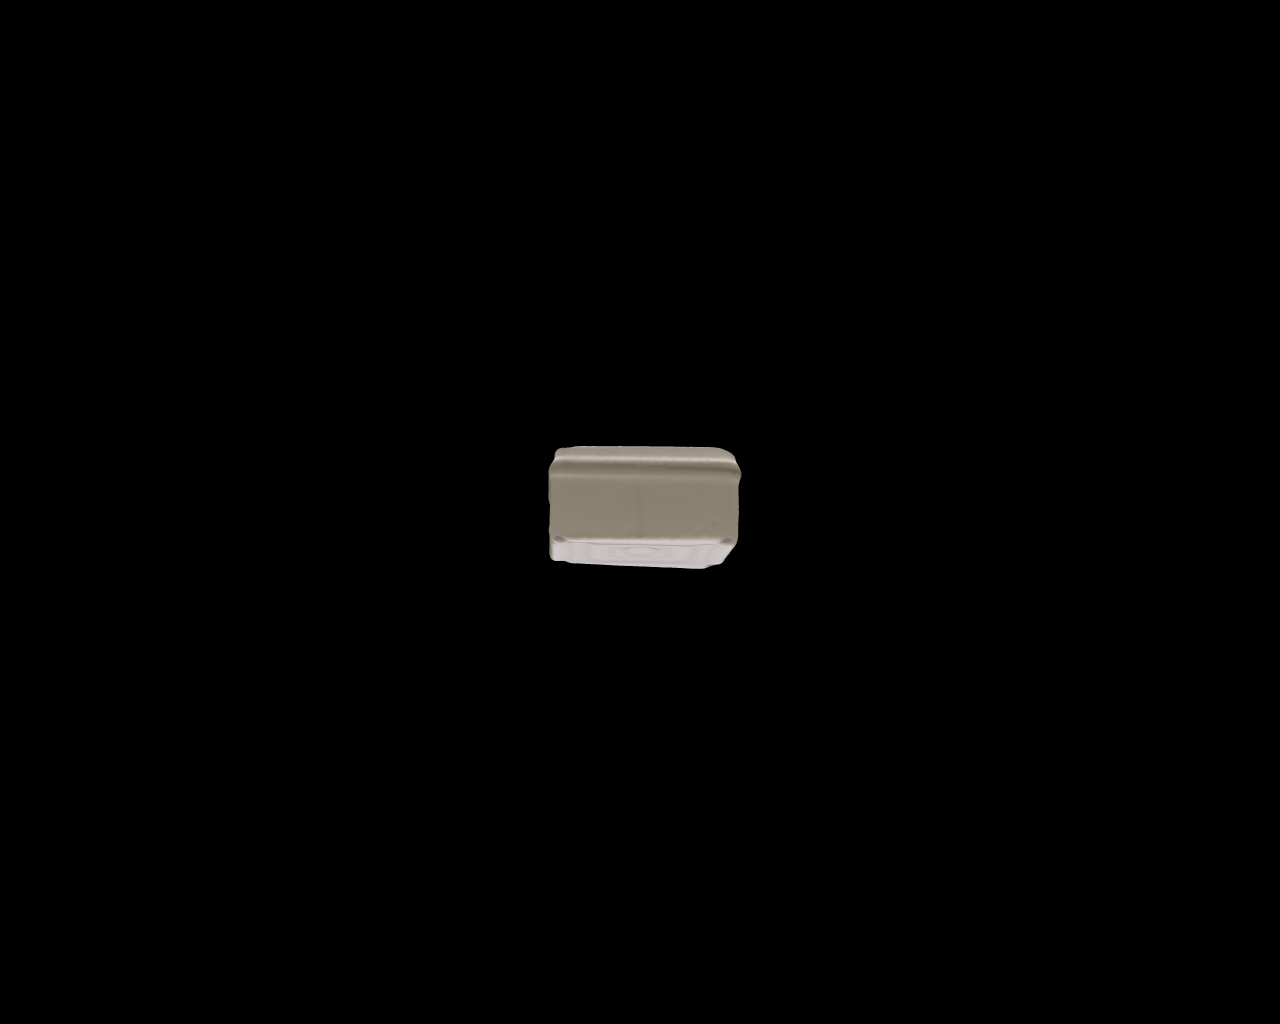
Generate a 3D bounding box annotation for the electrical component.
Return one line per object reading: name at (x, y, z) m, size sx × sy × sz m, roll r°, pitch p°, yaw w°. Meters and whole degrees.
electrical component at (0.001, -0.003, 0.650) m, size 0.113 × 0.057 × 0.078 m, roll 1°, pitch -15°, yaw -5°
